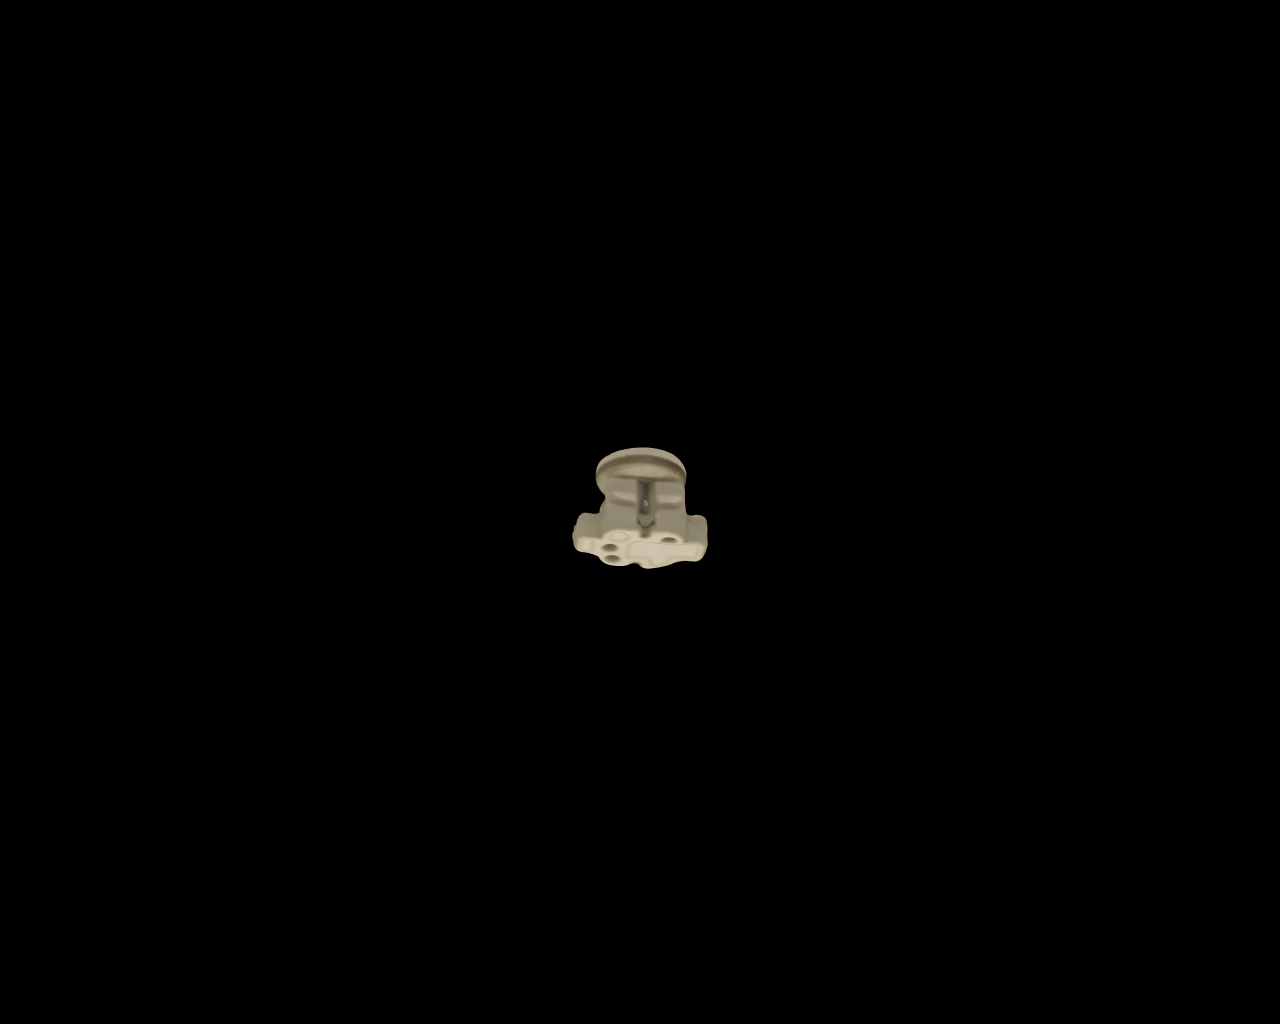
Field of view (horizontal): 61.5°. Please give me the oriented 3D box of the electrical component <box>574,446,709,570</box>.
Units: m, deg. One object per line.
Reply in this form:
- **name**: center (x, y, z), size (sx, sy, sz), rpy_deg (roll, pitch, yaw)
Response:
- **electrical component**: center (0.001, -0.003, 0.650), size (0.078, 0.057, 0.058), rpy_deg (4, -28, -7)
